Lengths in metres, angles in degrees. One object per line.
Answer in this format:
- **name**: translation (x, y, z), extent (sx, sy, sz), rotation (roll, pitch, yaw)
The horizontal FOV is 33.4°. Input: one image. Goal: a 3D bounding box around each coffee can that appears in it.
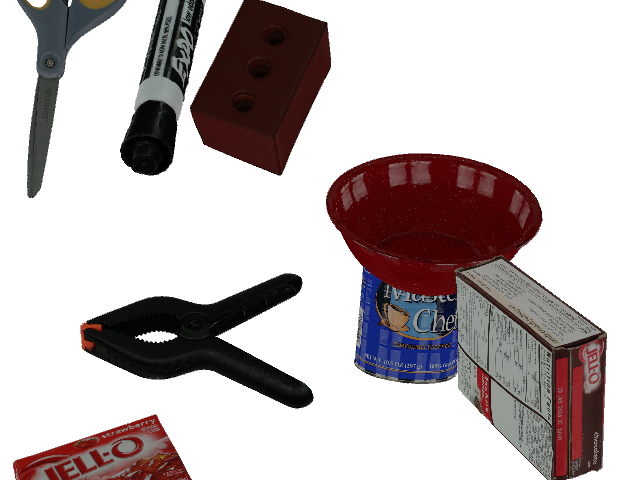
- **coffee can**: translation (0.089, 0.056, 1.036), extent (0.103, 0.140, 0.103), rotation (4, 11, -1)

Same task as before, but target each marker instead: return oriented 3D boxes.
- **marker**: translation (-0.059, -0.067, 0.415), extent (0.020, 0.020, 0.121), rotation (0, 43, 2)

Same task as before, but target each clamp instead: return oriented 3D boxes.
- **clamp**: translation (-0.106, 0.092, 0.950), extent (0.209, 0.036, 0.164), rotation (-4, 37, -11)

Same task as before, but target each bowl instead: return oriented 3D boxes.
- **bowl**: translation (0.083, -0.006, 0.812), extent (0.162, 0.055, 0.162), rotation (1, 33, -1)

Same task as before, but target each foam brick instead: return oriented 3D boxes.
- **foam brick**: translation (-0.033, -0.088, 0.610), extent (0.053, 0.078, 0.051), rotation (21, -16, 10)

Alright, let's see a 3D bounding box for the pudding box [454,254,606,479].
- **pudding box**: translation (0.120, 0.072, 0.621), extent (0.039, 0.090, 0.114), rotation (-14, 27, -20)

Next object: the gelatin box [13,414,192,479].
- **gelatin box**: translation (-0.122, 0.140, 0.604), extent (0.089, 0.030, 0.073), rotation (-15, 28, -20)

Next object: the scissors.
- **scissors**: translation (-0.171, -0.132, 0.753), extent (0.096, 0.202, 0.016), rotation (-9, -12, -10)
